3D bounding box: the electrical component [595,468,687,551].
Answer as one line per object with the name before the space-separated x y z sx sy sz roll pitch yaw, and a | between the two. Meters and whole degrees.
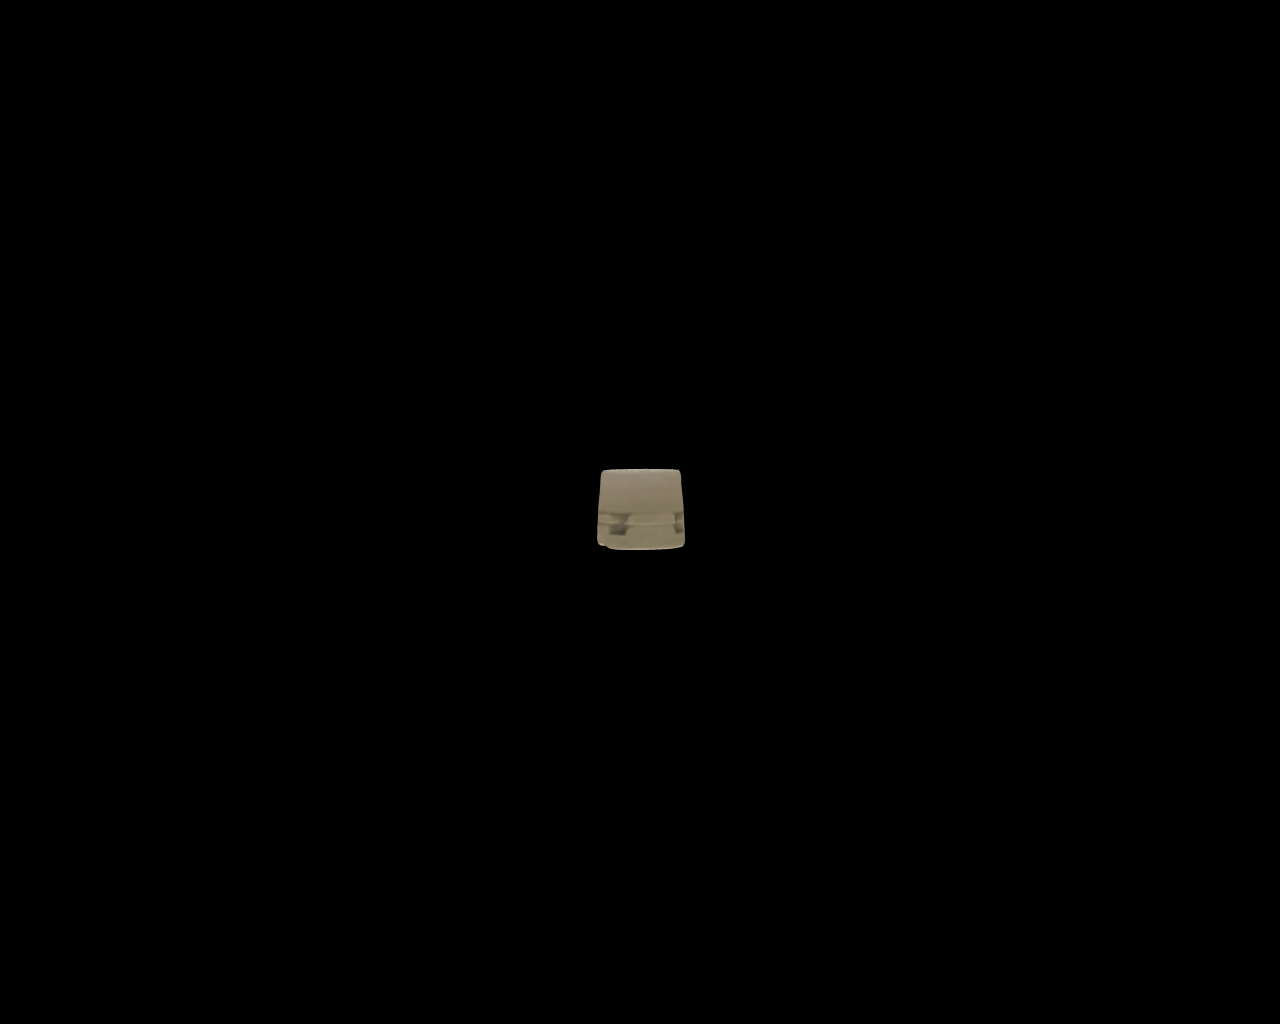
electrical component | 0.001 -0.003 0.650 0.055 0.047 0.055 0 4 0
